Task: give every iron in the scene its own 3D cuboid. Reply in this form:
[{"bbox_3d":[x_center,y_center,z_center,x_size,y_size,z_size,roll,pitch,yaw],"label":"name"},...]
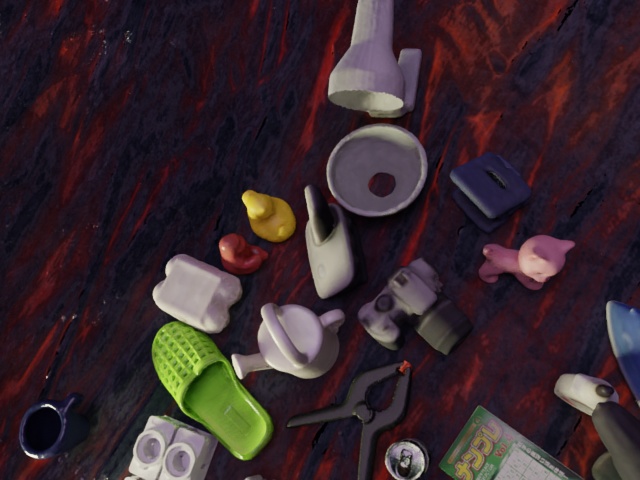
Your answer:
[{"bbox_3d":[0.469,0.174,0.734,0.118,0.142,0.258,-33,67,2],"label":"iron"}]

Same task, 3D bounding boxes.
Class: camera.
[{"bbox_3d":[0.148,0.115,0.859,0.143,0.101,0.136,-45,67,-3],"label":"camera"}]

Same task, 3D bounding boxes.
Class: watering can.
[{"bbox_3d":[-0.046,0.152,0.847,0.100,0.194,0.173,38,85,23],"label":"watering can"}]

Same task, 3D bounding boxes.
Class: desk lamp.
[{"bbox_3d":[0.094,-0.284,0.945,0.117,0.214,0.203,6,74,17],"label":"desk lamp"}]

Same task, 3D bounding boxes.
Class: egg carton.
[{"bbox_3d":[-0.209,0.092,0.977,0.150,0.069,0.107,20,78,20],"label":"egg carton"}]

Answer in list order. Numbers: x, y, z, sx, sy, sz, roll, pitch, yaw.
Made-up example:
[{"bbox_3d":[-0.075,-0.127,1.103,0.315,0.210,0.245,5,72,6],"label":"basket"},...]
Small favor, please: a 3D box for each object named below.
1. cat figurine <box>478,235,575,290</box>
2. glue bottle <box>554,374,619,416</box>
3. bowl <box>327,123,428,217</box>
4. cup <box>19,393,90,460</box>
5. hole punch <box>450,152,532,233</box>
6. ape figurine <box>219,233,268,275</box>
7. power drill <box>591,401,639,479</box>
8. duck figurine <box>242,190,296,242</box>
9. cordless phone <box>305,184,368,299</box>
[{"bbox_3d":[0.300,0.026,0.840,0.127,0.118,0.067,6,74,17],"label":"cat figurine"},{"bbox_3d":[0.352,0.199,0.739,0.078,0.173,0.037,25,80,21],"label":"glue bottle"},{"bbox_3d":[0.100,-0.106,0.960,0.167,0.075,0.167,-4,71,13],"label":"bowl"},{"bbox_3d":[-0.419,0.302,0.948,0.091,0.095,0.118,38,85,22],"label":"cup"},{"bbox_3d":[0.267,-0.084,0.900,0.101,0.091,0.108,-39,67,0],"label":"hole punch"},{"bbox_3d":[-0.140,0.018,0.971,0.076,0.092,0.077,-29,67,4],"label":"ape figurine"},{"bbox_3d":[0.393,0.296,0.677,0.075,0.209,0.229,-38,67,0],"label":"power drill"},{"bbox_3d":[-0.093,-0.047,0.984,0.077,0.086,0.104,-46,67,-3],"label":"duck figurine"},{"bbox_3d":[0.008,0.003,0.887,0.094,0.185,0.147,-18,68,9],"label":"cordless phone"}]
